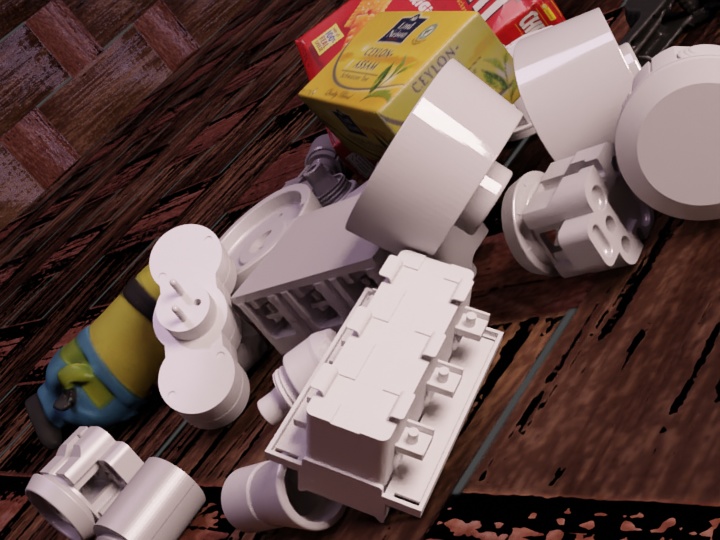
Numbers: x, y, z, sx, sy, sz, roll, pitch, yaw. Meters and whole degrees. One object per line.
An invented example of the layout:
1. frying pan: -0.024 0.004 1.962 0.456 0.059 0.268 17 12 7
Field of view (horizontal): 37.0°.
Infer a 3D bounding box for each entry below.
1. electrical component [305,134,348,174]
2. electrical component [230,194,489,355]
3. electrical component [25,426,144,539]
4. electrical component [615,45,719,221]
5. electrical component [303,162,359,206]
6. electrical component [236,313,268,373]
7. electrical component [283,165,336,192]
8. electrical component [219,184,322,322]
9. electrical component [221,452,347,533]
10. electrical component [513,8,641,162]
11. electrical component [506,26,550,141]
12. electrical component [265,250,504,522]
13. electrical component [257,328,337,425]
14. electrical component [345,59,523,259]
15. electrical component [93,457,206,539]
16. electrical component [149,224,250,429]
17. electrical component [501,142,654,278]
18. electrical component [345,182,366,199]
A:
1. electrical component: -0.032 -0.097 1.001 0.040 0.040 0.078 -31 21 23
2. electrical component: 0.000 0.000 0.694 0.150 0.061 0.089 -16 30 49
3. electrical component: -0.185 0.144 0.719 0.078 0.058 0.057 -11 31 53
4. electrical component: 0.165 -0.069 0.521 0.080 0.080 0.051 -30 16 25
5. electrical component: -0.020 -0.057 0.858 0.048 0.062 0.048 -35 19 14
6. electrical component: -0.100 0.062 0.767 0.062 0.043 0.043 -45 20 -13
7. electrical component: -0.043 -0.055 0.926 0.064 0.042 0.081 -17 29 44
8. electrical component: -0.062 -0.007 0.822 0.108 0.060 0.108 -34 24 17
9. electrical component: -0.042 0.114 0.550 0.065 0.044 0.044 -25 23 48
10. electrical component: 0.133 -0.098 0.617 0.064 0.099 0.099 -26 22 17
11. electrical component: 0.125 -0.135 0.785 0.080 0.051 0.080 -34 20 14
12. electrical component: 0.016 0.051 0.527 0.079 0.063 0.121 18 46 15
13. electrical component: -0.031 0.067 0.631 0.062 0.043 0.043 -37 19 11
14. electrical component: 0.046 -0.051 0.578 0.108 0.060 0.108 -57 -2 -3
15. electrical component: -0.130 0.153 0.619 0.043 0.043 0.081 -15 31 50
16. electrical component: -0.113 0.031 0.717 0.052 0.073 0.138 -12 64 5
17. electrical component: 0.112 -0.029 0.562 0.057 0.058 0.078 -16 30 43
18. electrical component: 0.021 -0.051 0.799 0.062 0.043 0.043 -36 19 5
